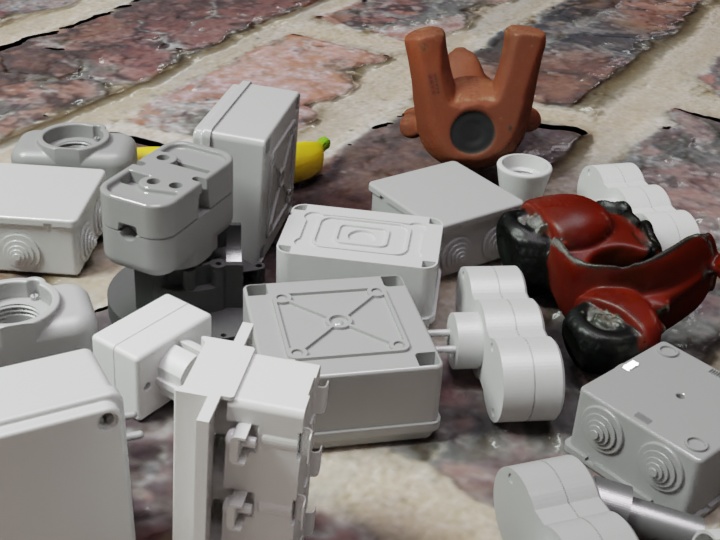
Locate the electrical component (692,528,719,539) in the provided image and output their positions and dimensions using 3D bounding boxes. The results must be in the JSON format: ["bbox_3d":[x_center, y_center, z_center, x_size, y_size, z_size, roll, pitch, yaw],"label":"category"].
[{"bbox_3d":[0.213,0.149,0.538,0.081,0.043,0.043,-2,31,-9],"label":"electrical component"}]

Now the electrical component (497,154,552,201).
[{"bbox_3d":[0.131,-0.061,0.878,0.045,0.055,0.045,2,30,-1],"label":"electrical component"}]

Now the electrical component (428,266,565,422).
[{"bbox_3d":[0.077,0.045,0.694,0.074,0.052,0.138,-1,31,-8],"label":"electrical component"}]

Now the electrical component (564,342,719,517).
[{"bbox_3d":[0.183,0.092,0.629,0.100,0.048,0.100,-21,39,-36],"label":"electrical component"}]

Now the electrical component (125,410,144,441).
[{"bbox_3d":[-0.160,0.092,0.594,0.077,0.047,0.065,-9,32,-20],"label":"electrical component"}]

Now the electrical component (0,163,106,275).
[{"bbox_3d":[-0.243,-0.038,0.808,0.100,0.048,0.099,4,30,0],"label":"electrical component"}]

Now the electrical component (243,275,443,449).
[{"bbox_3d":[-0.014,0.054,0.665,0.109,0.056,0.108,-4,31,-12],"label":"electrical component"}]

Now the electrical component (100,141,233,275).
[{"bbox_3d":[-0.126,-0.039,0.714,0.054,0.059,0.095,16,33,19],"label":"electrical component"}]

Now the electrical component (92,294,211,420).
[{"bbox_3d":[-0.112,0.059,0.657,0.077,0.047,0.066,23,35,28],"label":"electrical component"}]

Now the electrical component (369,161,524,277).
[{"bbox_3d":[0.065,-0.040,0.841,0.100,0.048,0.100,-17,36,-31],"label":"electrical component"}]

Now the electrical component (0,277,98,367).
[{"bbox_3d":[-0.211,0.044,0.660,0.095,0.059,0.053,-9,33,-20],"label":"electrical component"}]

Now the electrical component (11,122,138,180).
[{"bbox_3d":[-0.231,-0.082,0.874,0.095,0.059,0.053,2,30,-3],"label":"electrical component"}]

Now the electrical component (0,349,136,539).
[{"bbox_3d":[-0.168,0.105,0.513,0.109,0.108,0.056,-12,31,-25],"label":"electrical component"}]

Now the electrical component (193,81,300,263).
[{"bbox_3d":[-0.087,-0.075,0.829,0.056,0.108,0.108,10,31,7],"label":"electrical component"}]

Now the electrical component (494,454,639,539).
[{"bbox_3d":[0.095,0.148,0.519,0.074,0.052,0.138,-7,32,-17],"label":"electrical component"}]

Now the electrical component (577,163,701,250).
[{"bbox_3d":[0.203,-0.039,0.851,0.074,0.052,0.138,-5,31,-14],"label":"electrical component"}]

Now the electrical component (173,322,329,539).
[{"bbox_3d":[-0.054,0.099,0.521,0.063,0.121,0.078,10,31,5],"label":"electrical component"}]

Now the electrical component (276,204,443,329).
[{"bbox_3d":[0.000,0.000,0.759,0.113,0.057,0.078,6,30,5],"label":"electrical component"}]
